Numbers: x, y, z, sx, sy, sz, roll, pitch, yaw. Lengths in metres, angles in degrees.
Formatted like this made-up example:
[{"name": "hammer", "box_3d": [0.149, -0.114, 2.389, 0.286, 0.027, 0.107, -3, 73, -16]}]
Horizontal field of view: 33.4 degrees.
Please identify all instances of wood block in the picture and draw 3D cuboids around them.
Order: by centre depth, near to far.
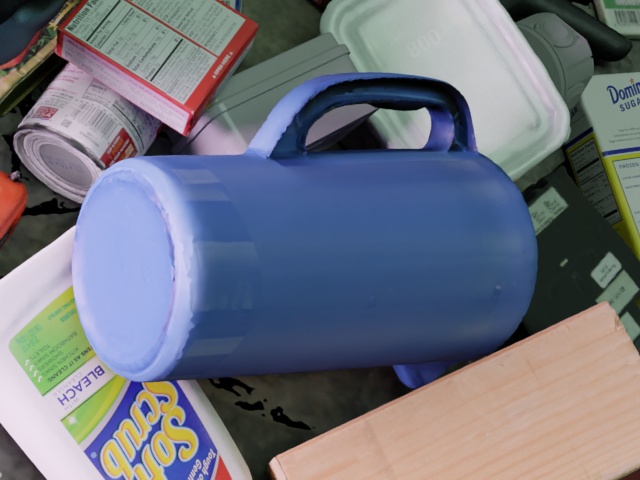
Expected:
[{"name": "wood block", "box_3d": [0.083, 0.123, 0.601, 0.206, 0.090, 0.091, -23, 77, -13]}]

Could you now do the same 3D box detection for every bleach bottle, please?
[{"name": "bleach bottle", "box_3d": [-0.087, 0.118, 0.578, 0.102, 0.068, 0.251, -42, 94, -31]}]

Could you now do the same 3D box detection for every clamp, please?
[{"name": "clamp", "box_3d": [0.141, -0.197, 0.813, 0.209, 0.036, 0.164, -18, 80, -27]}]

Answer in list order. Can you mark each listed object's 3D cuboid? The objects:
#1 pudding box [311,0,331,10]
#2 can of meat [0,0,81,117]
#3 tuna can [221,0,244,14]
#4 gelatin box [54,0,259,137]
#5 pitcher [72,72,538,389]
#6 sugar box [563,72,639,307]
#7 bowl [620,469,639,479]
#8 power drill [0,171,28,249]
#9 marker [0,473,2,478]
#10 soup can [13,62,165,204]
[{"name": "pudding box", "box_3d": [0.036, -0.218, 0.728, 0.039, 0.114, 0.090, 38, 59, -3]}, {"name": "can of meat", "box_3d": [-0.193, -0.126, 0.621, 0.084, 0.058, 0.102, 42, 60, -9]}, {"name": "tuna can", "box_3d": [-0.078, -0.158, 0.669, 0.033, 0.086, 0.086, -6, 74, -25]}, {"name": "gelatin box", "box_3d": [-0.091, -0.112, 0.596, 0.089, 0.030, 0.073, 32, 63, -1]}, {"name": "pitcher", "box_3d": [-0.004, 0.001, 0.578, 0.242, 0.145, 0.149, -2, 59, -42]}, {"name": "sugar box", "box_3d": [0.242, -0.038, 0.798, 0.093, 0.048, 0.176, -7, 71, -27]}, {"name": "bowl", "box_3d": [0.211, 0.173, 0.698, 0.161, 0.055, 0.162, 8, 68, -22]}, {"name": "power drill", "box_3d": [-0.263, -0.023, 0.549, 0.187, 0.057, 0.184, 36, 63, -10]}, {"name": "marker", "box_3d": [-0.218, 0.093, 0.550, 0.121, 0.020, 0.020, 39, 60, -7]}, {"name": "soup can", "box_3d": [-0.124, -0.079, 0.628, 0.068, 0.069, 0.102, 35, 61, -10]}]
